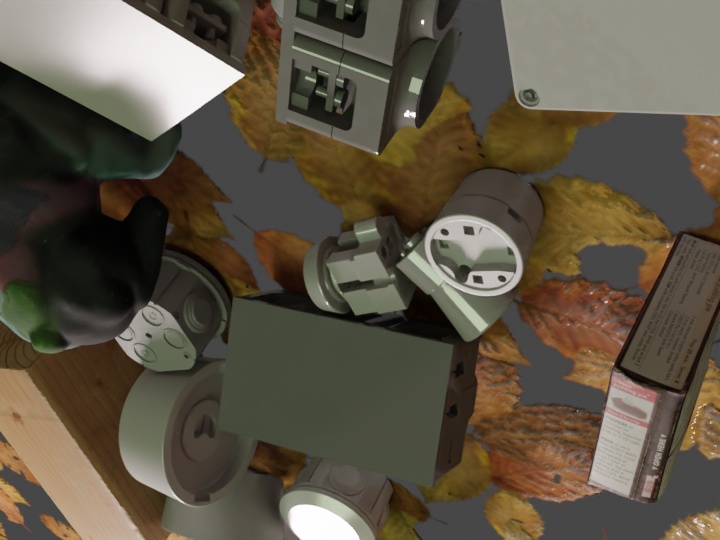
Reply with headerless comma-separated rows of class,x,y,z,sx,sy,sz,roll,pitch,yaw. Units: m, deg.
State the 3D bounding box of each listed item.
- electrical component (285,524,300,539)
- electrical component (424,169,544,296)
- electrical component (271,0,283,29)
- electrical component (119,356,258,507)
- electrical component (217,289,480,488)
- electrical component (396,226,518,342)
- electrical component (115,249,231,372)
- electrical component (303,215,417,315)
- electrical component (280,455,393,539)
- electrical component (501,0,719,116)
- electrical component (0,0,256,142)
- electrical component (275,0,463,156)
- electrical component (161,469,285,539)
electrical component,-0.080,0.241,0.924,0.076,0.047,0.083,28,138,5
electrical component,0.069,-0.022,0.583,0.055,0.047,0.055,17,136,17
electrical component,-0.028,-0.135,0.545,0.035,0.035,0.061,26,141,7
electrical component,-0.129,0.114,0.792,0.060,0.108,0.108,9,134,33
electrical component,-0.006,0.071,0.686,0.150,0.062,0.089,11,99,23
electrical component,0.053,0.004,0.623,0.065,0.044,0.044,43,138,-4
electrical component,-0.135,0.029,0.752,0.080,0.051,0.080,16,136,16
electrical component,0.000,0.000,0.648,0.055,0.048,0.066,-11,123,29
electrical component,-0.017,0.180,0.825,0.080,0.051,0.080,17,136,17
electrical component,0.116,-0.124,0.450,0.109,0.056,0.108,6,132,27
electrical component,-0.139,-0.140,0.543,0.150,0.061,0.089,27,145,-34
electrical component,0.014,-0.137,0.474,0.062,0.089,0.150,22,137,12
electrical component,-0.107,0.190,0.857,0.099,0.064,0.099,4,163,1
